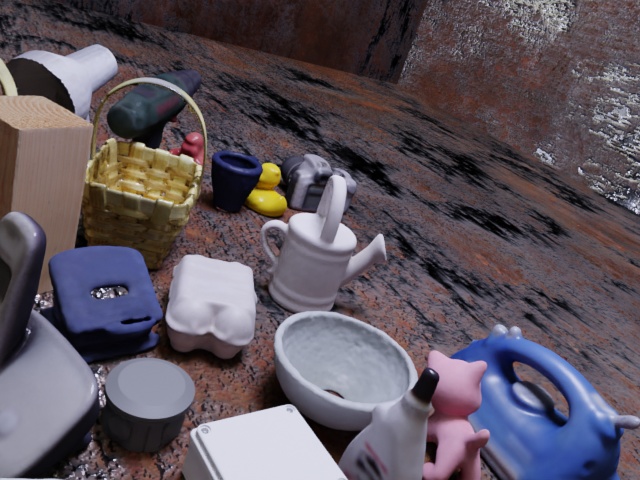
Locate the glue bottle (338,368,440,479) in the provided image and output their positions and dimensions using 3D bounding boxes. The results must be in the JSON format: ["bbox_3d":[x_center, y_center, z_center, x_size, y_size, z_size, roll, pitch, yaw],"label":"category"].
[{"bbox_3d":[0.065,0.179,0.500,0.037,0.173,0.078,-2,32,-40],"label":"glue bottle"}]

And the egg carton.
[{"bbox_3d":[-0.131,0.077,0.696,0.107,0.069,0.150,12,25,-16],"label":"egg carton"}]

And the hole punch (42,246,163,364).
[{"bbox_3d":[-0.229,0.066,0.616,0.109,0.091,0.100,-5,34,-44],"label":"hole punch"}]

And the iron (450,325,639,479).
[{"bbox_3d":[0.243,0.181,0.673,0.119,0.141,0.257,3,29,-33],"label":"iron"}]

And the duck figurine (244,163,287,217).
[{"bbox_3d":[-0.098,-0.100,1.079,0.078,0.086,0.104,-8,36,-47],"label":"duck figurine"}]

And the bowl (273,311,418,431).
[{"bbox_3d":[0.020,0.156,0.638,0.167,0.075,0.167,17,24,-7],"label":"bowl"}]

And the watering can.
[{"bbox_3d":[0.007,0.002,0.808,0.173,0.194,0.100,6,27,-29],"label":"watering can"}]

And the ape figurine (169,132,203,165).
[{"bbox_3d":[-0.247,-0.161,1.085,0.077,0.092,0.076,31,26,25],"label":"ape figurine"}]

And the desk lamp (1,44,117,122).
[{"bbox_3d":[-0.392,-0.197,0.899,0.118,0.213,0.203,21,24,4],"label":"desk lamp"}]

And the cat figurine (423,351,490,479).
[{"bbox_3d":[0.148,0.185,0.621,0.067,0.118,0.127,13,25,-14],"label":"cat figurine"}]

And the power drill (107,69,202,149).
[{"bbox_3d":[-0.275,-0.174,0.948,0.075,0.208,0.230,21,24,4],"label":"power drill"}]

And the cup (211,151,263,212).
[{"bbox_3d":[-0.152,-0.104,1.034,0.091,0.095,0.118,25,24,12],"label":"cup"}]

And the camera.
[{"bbox_3d":[-0.013,-0.130,1.189,0.144,0.101,0.136,3,29,-33],"label":"camera"}]

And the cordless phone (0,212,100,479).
[{"bbox_3d":[-0.236,0.083,0.458,0.147,0.185,0.094,32,27,26],"label":"cordless phone"}]
